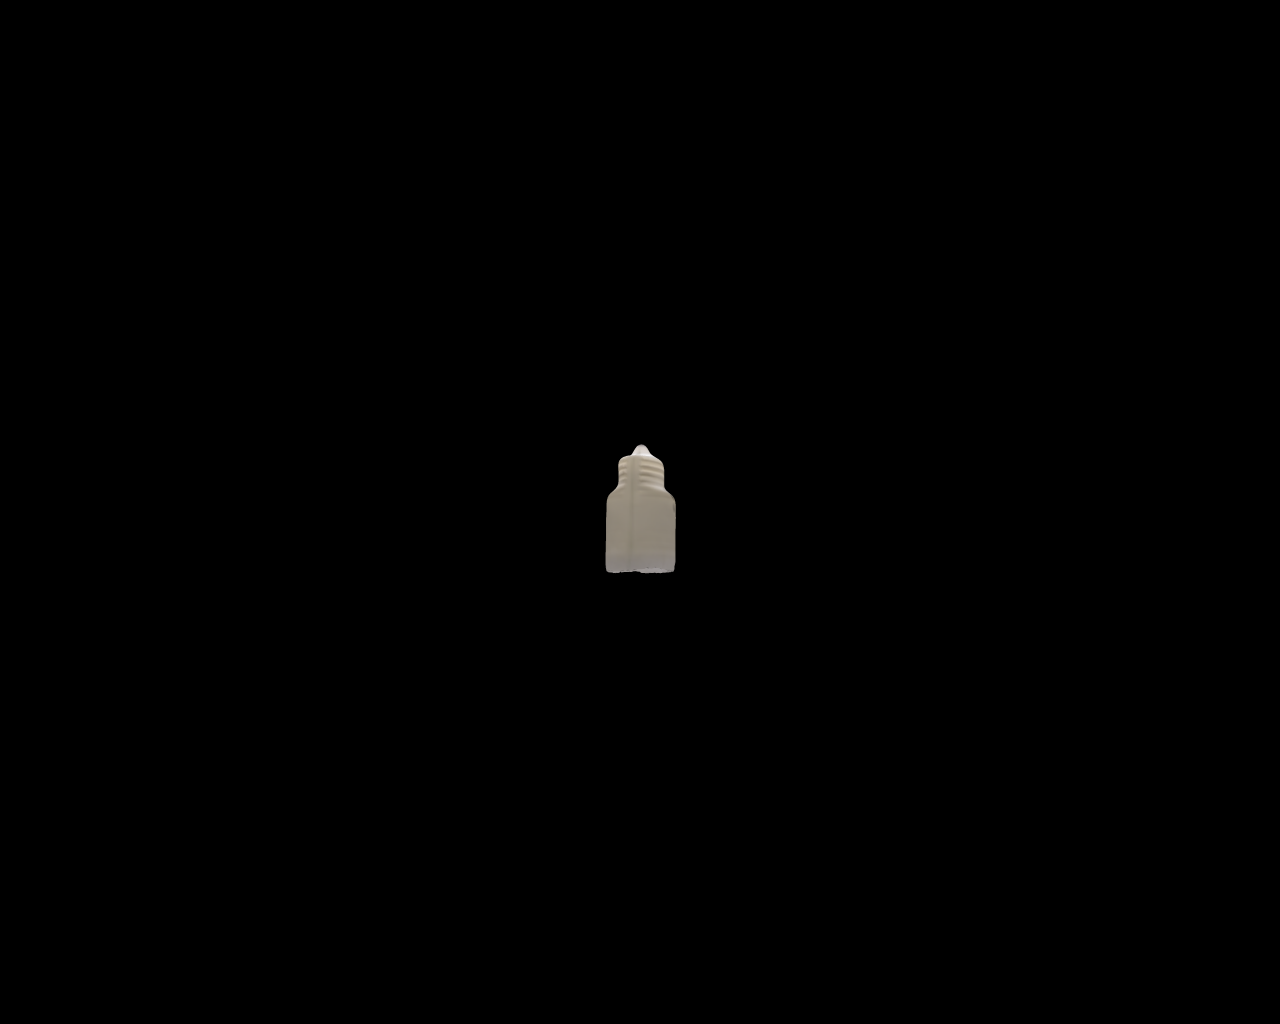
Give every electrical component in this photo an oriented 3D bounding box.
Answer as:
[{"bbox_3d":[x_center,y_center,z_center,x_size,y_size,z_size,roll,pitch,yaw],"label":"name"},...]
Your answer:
[{"bbox_3d":[0.001,-0.003,0.650,0.043,0.081,0.043,0,-7,0],"label":"electrical component"}]
